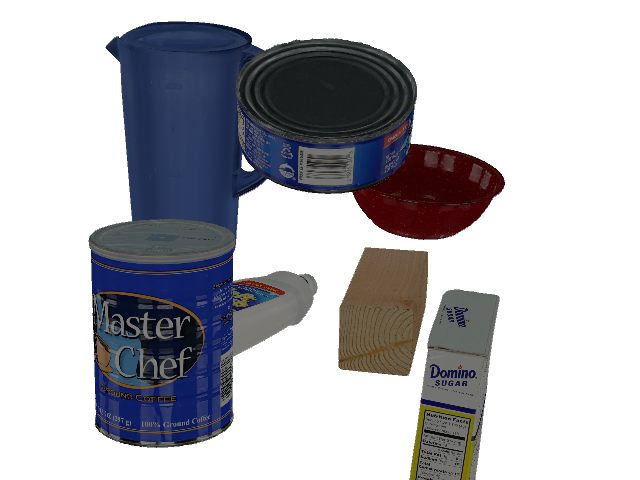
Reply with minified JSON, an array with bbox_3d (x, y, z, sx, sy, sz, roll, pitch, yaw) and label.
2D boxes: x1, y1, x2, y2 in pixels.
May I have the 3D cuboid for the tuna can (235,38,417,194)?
[{"bbox_3d":[0.002,-0.060,0.512,0.086,0.034,0.086,1,42,-1],"label":"tuna can"}]

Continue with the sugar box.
[{"bbox_3d":[0.090,0.131,0.747,0.048,0.176,0.093,7,23,12],"label":"sugar box"}]

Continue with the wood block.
[{"bbox_3d":[0.085,0.087,1.381,0.091,0.090,0.206,5,20,9],"label":"wood block"}]

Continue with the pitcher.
[{"bbox_3d":[-0.128,-0.095,1.090,0.144,0.243,0.149,-11,27,-29],"label":"pitcher"}]

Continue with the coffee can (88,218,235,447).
[{"bbox_3d":[-0.113,0.064,0.772,0.103,0.140,0.103,1,14,-1],"label":"coffee can"}]

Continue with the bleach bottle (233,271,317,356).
[{"bbox_3d":[-0.098,0.080,1.176,0.103,0.068,0.250,19,25,34],"label":"bleach bottle"}]

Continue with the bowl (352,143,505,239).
[{"bbox_3d":[0.098,-0.044,1.054,0.162,0.055,0.162,4,24,-2],"label":"bowl"}]
